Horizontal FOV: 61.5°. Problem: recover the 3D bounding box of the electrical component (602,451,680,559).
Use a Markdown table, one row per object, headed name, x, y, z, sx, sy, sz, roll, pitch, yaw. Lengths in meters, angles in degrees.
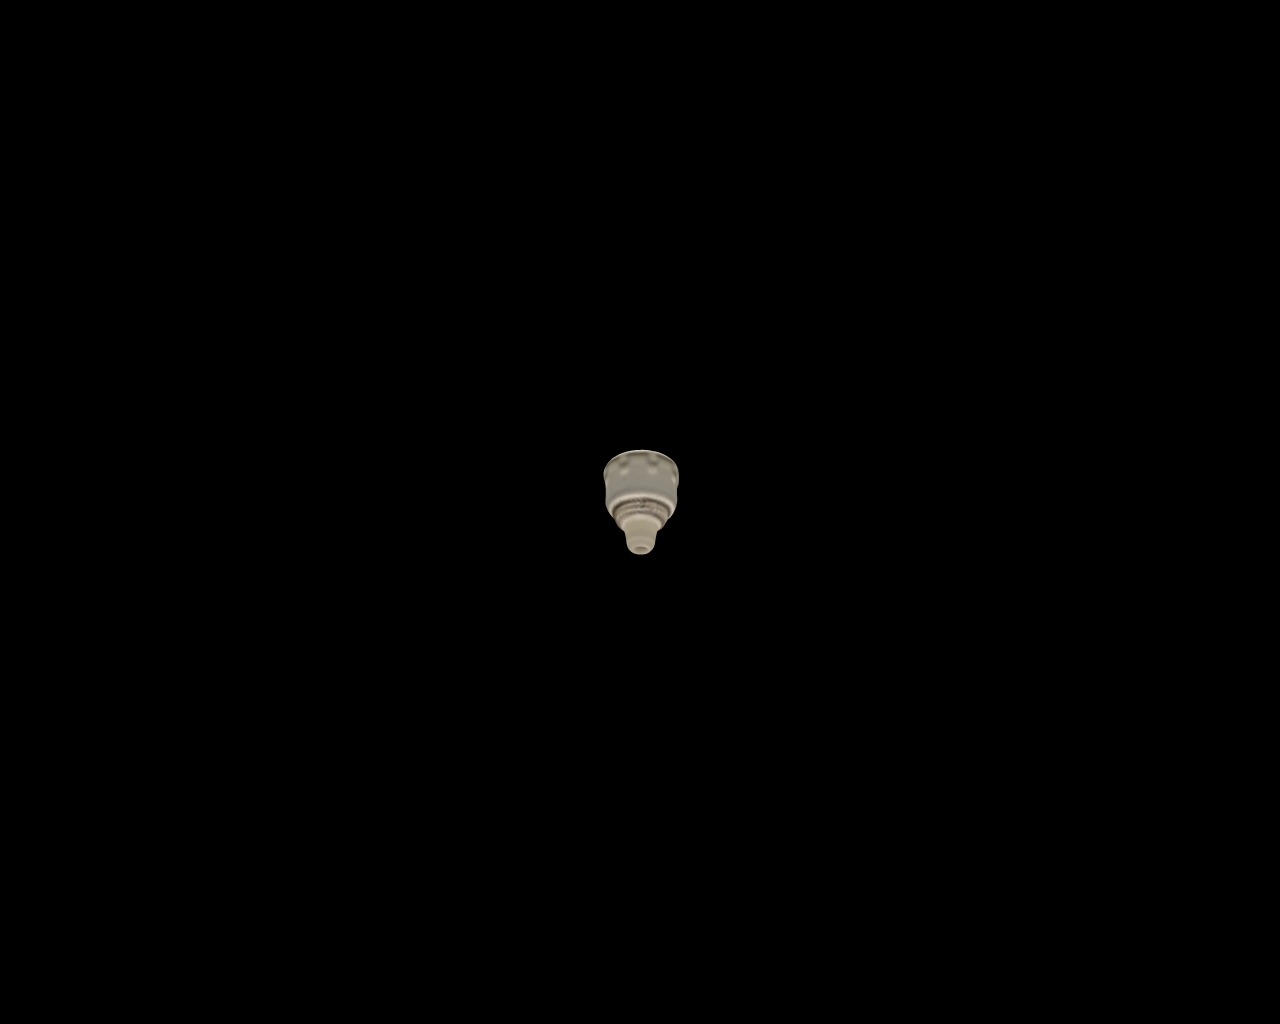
| name | x | y | z | sx | sy | sz | roll | pitch | yaw |
| --- | --- | --- | --- | --- | --- | --- | --- | --- | --- |
| electrical component | 0.001 | -0.003 | 0.650 | 0.048 | 0.062 | 0.048 | 0 | -32 | 0 |
